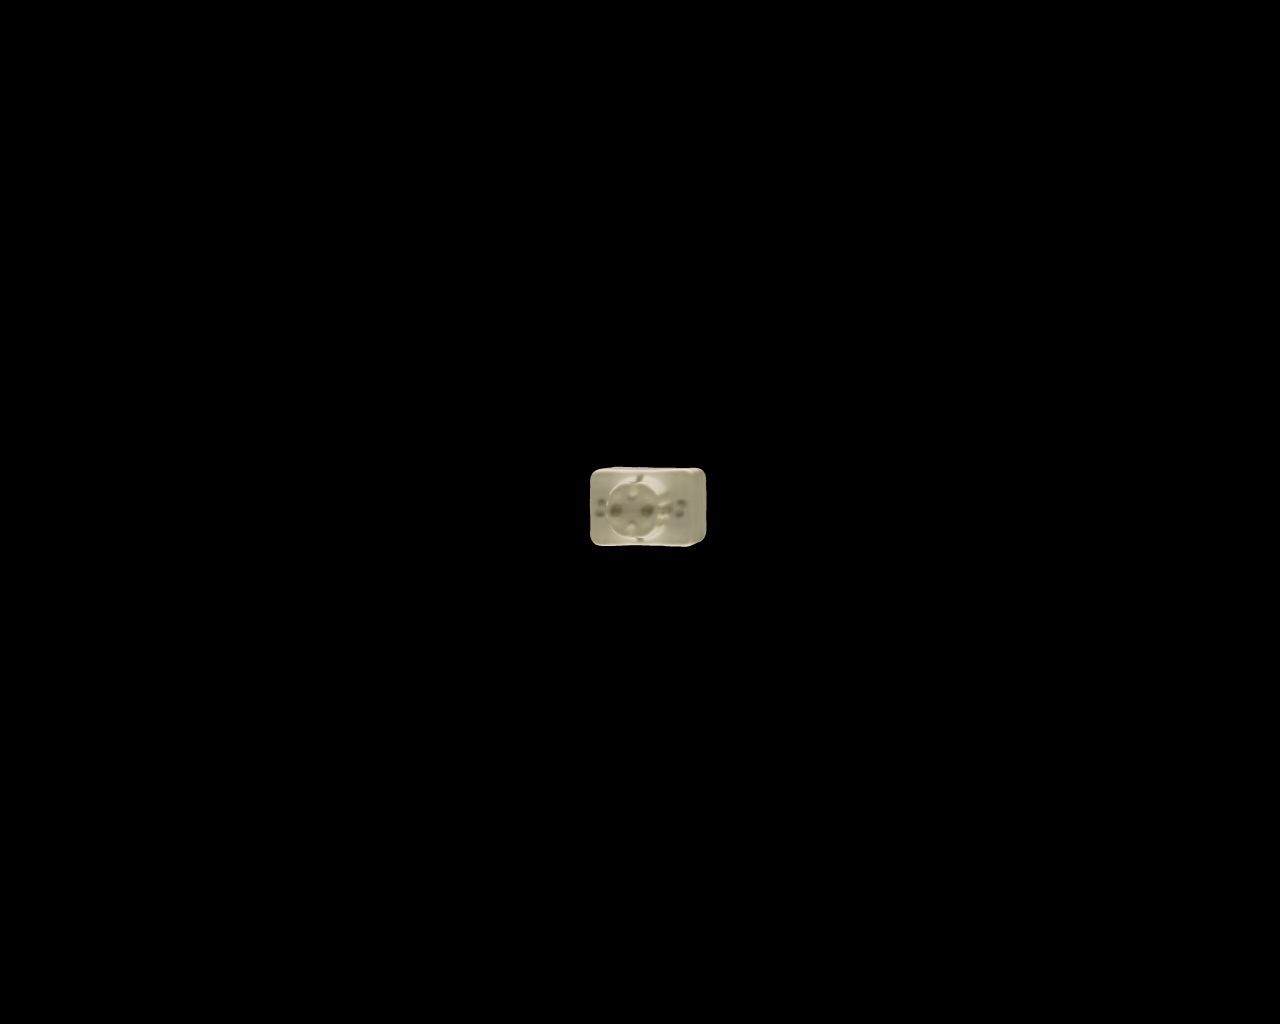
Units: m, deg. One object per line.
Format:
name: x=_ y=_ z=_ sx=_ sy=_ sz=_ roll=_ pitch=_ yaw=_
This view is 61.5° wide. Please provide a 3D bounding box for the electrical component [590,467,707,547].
electrical component: x=0.001 y=-0.003 z=0.650 sx=0.066 sy=0.047 sz=0.077 roll=1 pitch=4 yaw=15
